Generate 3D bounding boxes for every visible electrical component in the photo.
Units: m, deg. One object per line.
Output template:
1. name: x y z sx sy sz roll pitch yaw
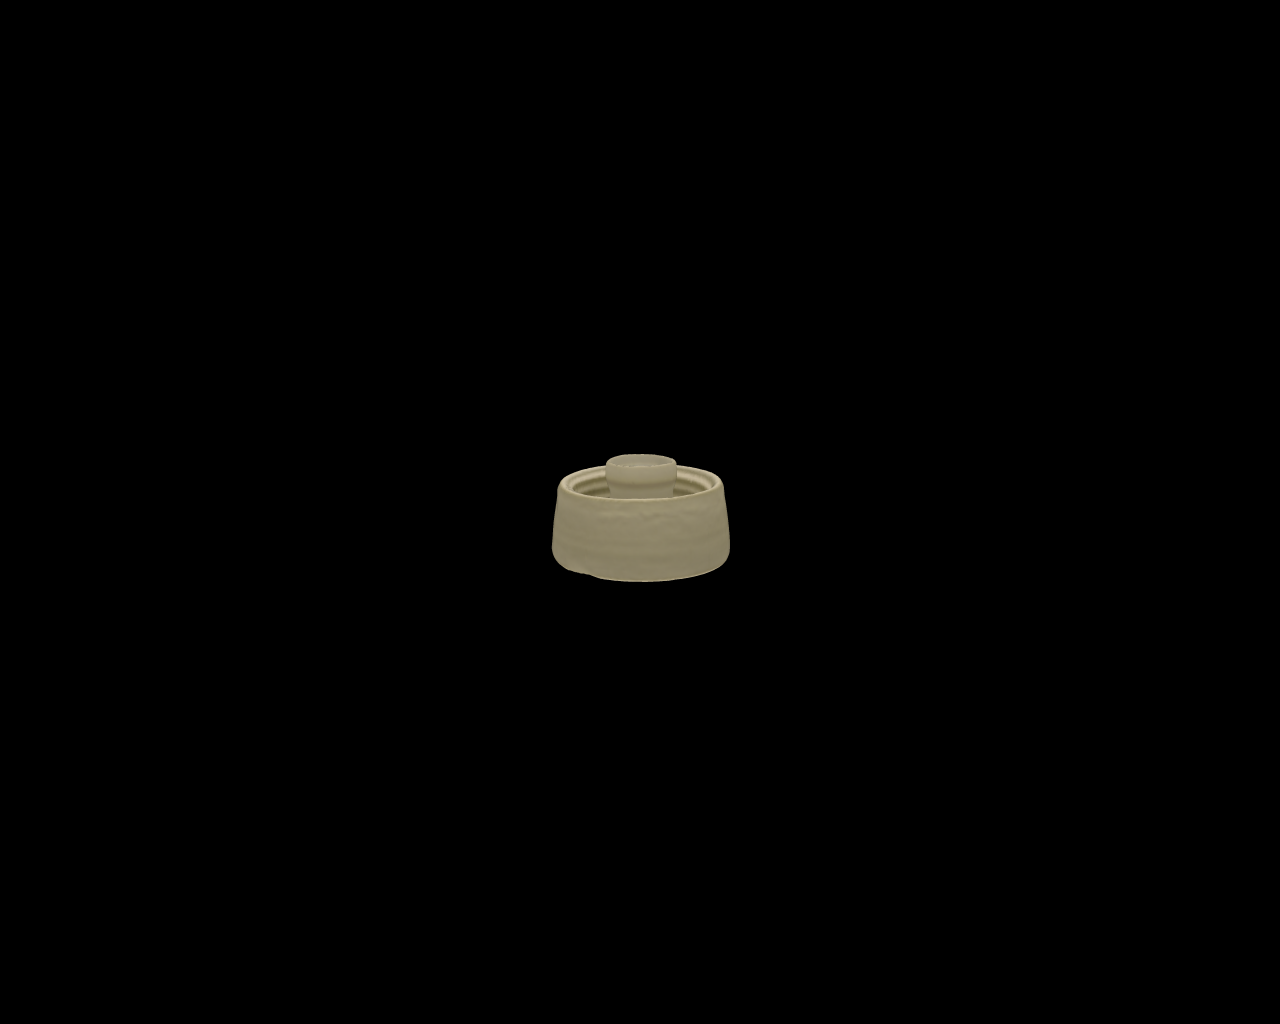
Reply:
1. electrical component: 0.001 -0.003 0.650 0.108 0.060 0.108 0 15 0
